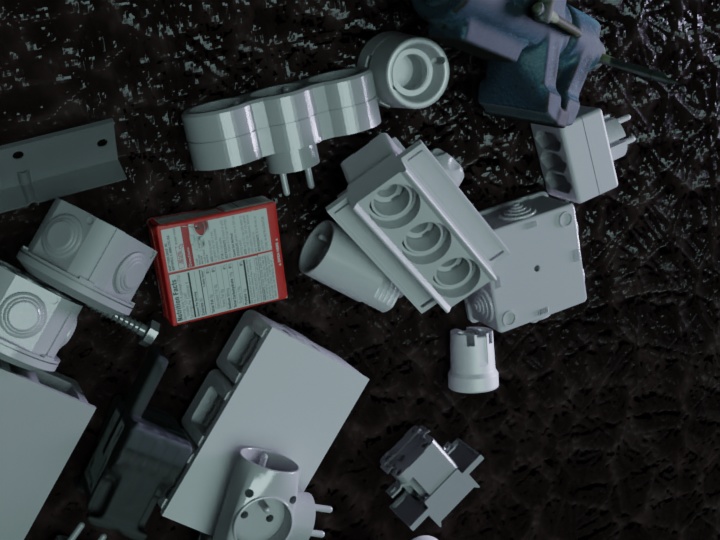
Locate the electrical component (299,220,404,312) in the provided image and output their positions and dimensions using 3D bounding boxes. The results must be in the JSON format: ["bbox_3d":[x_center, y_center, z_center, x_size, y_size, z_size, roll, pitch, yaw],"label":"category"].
[{"bbox_3d":[0.000,0.000,0.796,0.081,0.043,0.043,28,91,-27],"label":"electrical component"}]

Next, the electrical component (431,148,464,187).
[{"bbox_3d":[0.048,-0.060,0.808,0.061,0.035,0.035,-48,116,-4],"label":"electrical component"}]

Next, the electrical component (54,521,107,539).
[{"bbox_3d":[-0.209,0.212,0.753,0.066,0.047,0.076,37,86,-27],"label":"electrical component"}]

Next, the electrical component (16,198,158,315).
[{"bbox_3d":[-0.176,-0.007,0.696,0.080,0.080,0.051,31,84,-27],"label":"electrical component"}]

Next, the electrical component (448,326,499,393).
[{"bbox_3d":[0.090,0.071,0.857,0.040,0.040,0.046,-7,99,-23],"label":"electrical component"}]

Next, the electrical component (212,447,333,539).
[{"bbox_3d":[-0.057,0.169,0.741,0.079,0.044,0.077,14,96,-26],"label":"electrical component"}]

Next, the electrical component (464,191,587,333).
[{"bbox_3d":[0.127,-0.006,0.848,0.100,0.048,0.099,-18,110,-19],"label":"electrical component"}]

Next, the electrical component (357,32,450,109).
[{"bbox_3d":[0.032,-0.142,0.772,0.055,0.047,0.055,-6,105,-23],"label":"electrical component"}]

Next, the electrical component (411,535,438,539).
[{"bbox_3d":[0.061,0.249,0.878,0.045,0.055,0.045,-6,105,-23],"label":"electrical component"}]

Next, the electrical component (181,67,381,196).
[{"bbox_3d":[-0.049,-0.089,0.746,0.138,0.052,0.073,-18,110,-19],"label":"electrical component"}]

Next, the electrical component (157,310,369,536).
[{"bbox_3d":[-0.076,0.116,0.780,0.089,0.062,0.150,31,89,-27],"label":"electrical component"}]

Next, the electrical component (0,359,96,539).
[{"bbox_3d":[-0.269,0.142,0.701,0.105,0.060,0.186,29,90,-27],"label":"electrical component"}]

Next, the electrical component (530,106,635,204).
[{"bbox_3d":[0.185,-0.099,0.851,0.077,0.047,0.065,-24,111,-16],"label":"electrical component"}]

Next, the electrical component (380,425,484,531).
[{"bbox_3d":[0.054,0.163,0.861,0.081,0.042,0.063,-44,114,-9],"label":"electrical component"}]

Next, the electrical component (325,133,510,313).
[{"bbox_3d":[0.040,-0.035,0.762,0.079,0.063,0.121,-35,127,12],"label":"electrical component"}]

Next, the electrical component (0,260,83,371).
[{"bbox_3d":[-0.221,0.028,0.685,0.080,0.080,0.051,31,84,-27],"label":"electrical component"}]
